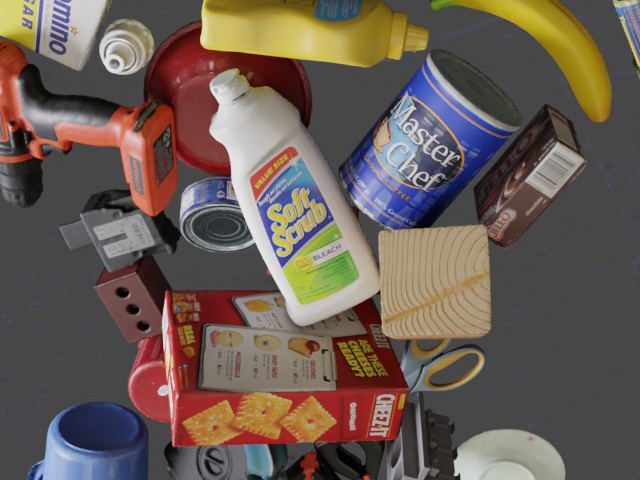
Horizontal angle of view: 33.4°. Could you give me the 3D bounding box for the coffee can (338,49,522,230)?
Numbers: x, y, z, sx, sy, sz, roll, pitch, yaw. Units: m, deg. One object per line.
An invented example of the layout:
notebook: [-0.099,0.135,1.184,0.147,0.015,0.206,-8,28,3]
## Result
coffee can: [0.098,-0.085,0.962,0.102,0.102,0.140,33,117,-13]

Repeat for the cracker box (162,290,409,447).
cracker box: [-0.040,0.120,1.027,0.213,0.164,0.072,1,121,-13]

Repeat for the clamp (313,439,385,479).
clamp: [0.028,0.196,1.162,0.120,0.039,0.171,-27,115,28]

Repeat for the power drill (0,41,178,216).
power drill: [-0.227,-0.083,0.987,0.188,0.057,0.184,16,137,11]

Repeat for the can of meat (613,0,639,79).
can of meat: [0.280,-0.183,0.893,0.057,0.102,0.084,-22,113,18]

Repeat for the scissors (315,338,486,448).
scissors: [0.074,0.142,1.116,0.201,0.016,0.096,-21,107,0]

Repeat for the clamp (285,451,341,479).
clamp: [-0.002,0.321,1.223,0.164,0.036,0.210,8,130,-2]

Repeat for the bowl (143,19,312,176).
bowl: [-0.089,-0.120,0.988,0.162,0.055,0.162,2,119,4]

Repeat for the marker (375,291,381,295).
marker: [0.083,0.050,1.086,0.121,0.020,0.020,8,119,1]

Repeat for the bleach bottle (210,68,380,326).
bleach bottle: [-0.035,-0.041,0.968,0.102,0.068,0.250,-24,122,10]

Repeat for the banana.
banana: [0.195,-0.181,0.941,0.197,0.037,0.070,33,136,-11]

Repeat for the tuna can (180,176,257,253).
tuna can: [-0.093,-0.024,1.034,0.086,0.034,0.086,0,146,0]

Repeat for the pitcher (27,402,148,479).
pitcher: [-0.264,0.304,1.208,0.149,0.145,0.243,3,116,-11]

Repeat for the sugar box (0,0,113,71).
sugar box: [-0.275,-0.231,0.948,0.176,0.048,0.093,25,119,-7]

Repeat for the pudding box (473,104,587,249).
pudding box: [0.189,-0.058,0.977,0.039,0.090,0.114,33,116,-15]

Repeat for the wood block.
wood block: [0.106,0.044,0.968,0.091,0.206,0.090,-2,84,6]

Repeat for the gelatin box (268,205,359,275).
gelatin box: [-0.007,0.001,1.062,0.073,0.030,0.089,14,119,-4]

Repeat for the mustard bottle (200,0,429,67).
mustard bottle: [-0.002,-0.185,0.919,0.191,0.096,0.058,7,118,1]

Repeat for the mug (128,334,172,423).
mug: [-0.142,0.140,1.121,0.117,0.081,0.093,13,119,-2]

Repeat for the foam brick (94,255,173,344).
foam brick: [-0.186,0.058,1.097,0.053,0.051,0.078,-20,116,16]
